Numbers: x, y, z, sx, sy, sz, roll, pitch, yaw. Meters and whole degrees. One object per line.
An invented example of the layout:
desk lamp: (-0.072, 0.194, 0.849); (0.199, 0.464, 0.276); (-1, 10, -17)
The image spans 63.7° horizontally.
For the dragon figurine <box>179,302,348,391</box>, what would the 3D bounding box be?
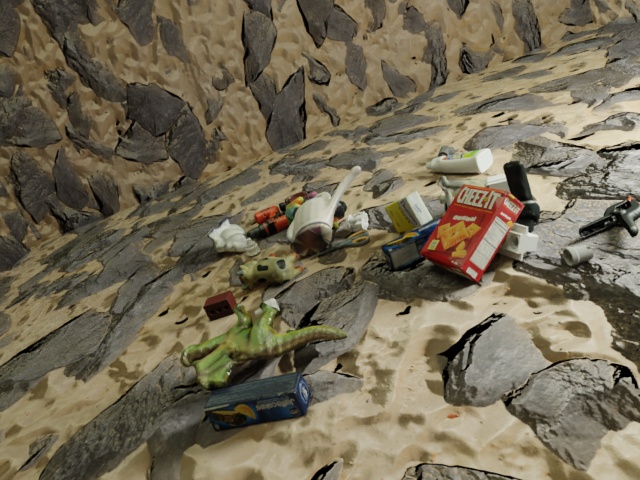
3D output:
dragon figurine: (-0.157, 0.249, 1.120); (0.408, 0.120, 0.247); (-5, 26, 41)

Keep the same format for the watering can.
watering can: (0.005, -0.083, 1.653); (0.342, 0.103, 0.230); (-40, 30, 29)

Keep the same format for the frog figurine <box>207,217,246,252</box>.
frog figurine: (-0.329, 0.005, 1.941); (0.161, 0.120, 0.139); (33, 38, 22)
